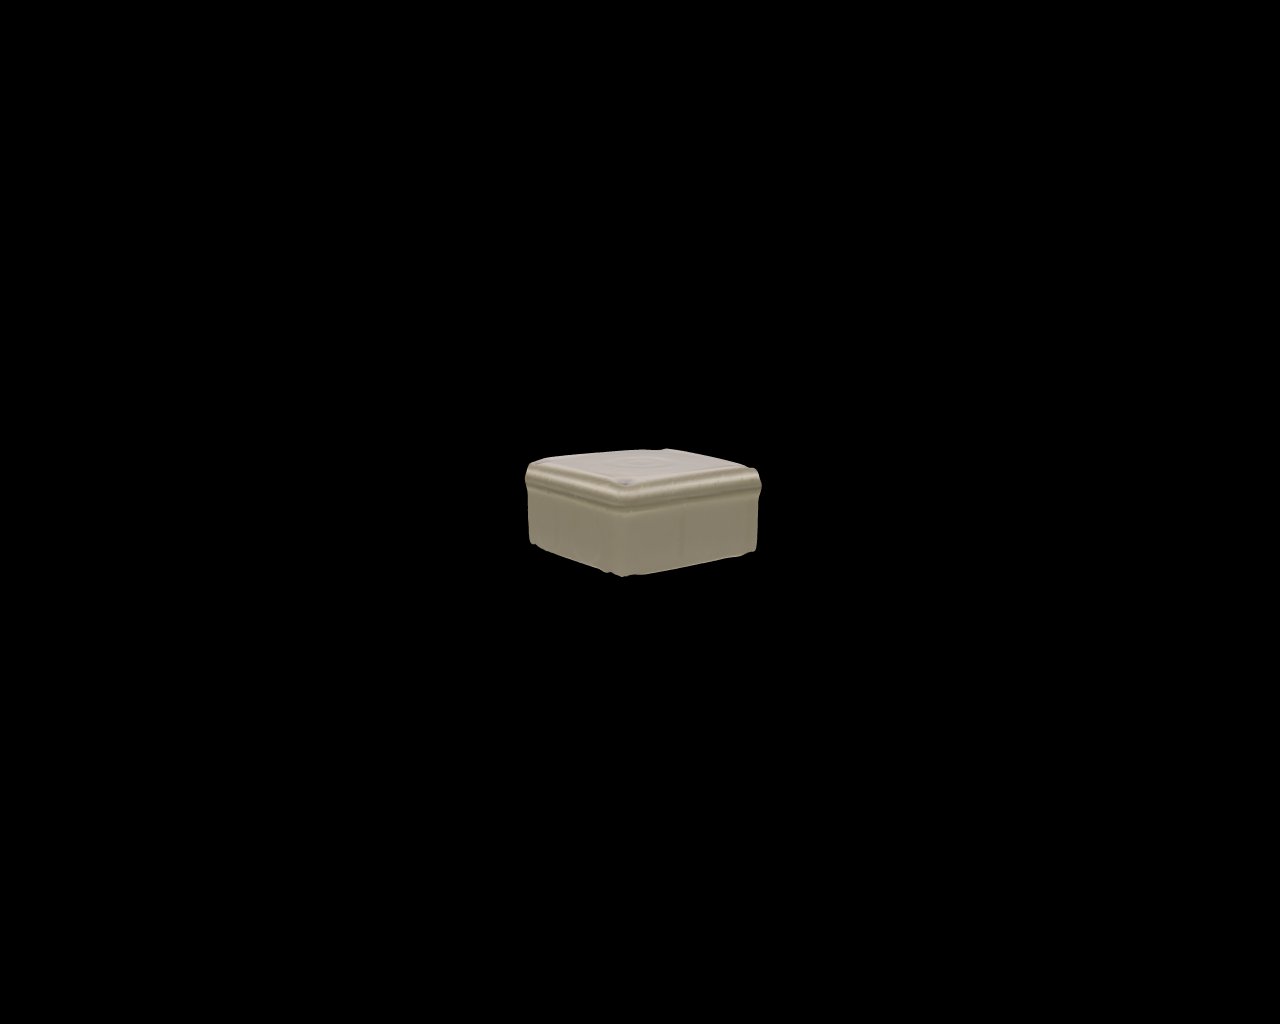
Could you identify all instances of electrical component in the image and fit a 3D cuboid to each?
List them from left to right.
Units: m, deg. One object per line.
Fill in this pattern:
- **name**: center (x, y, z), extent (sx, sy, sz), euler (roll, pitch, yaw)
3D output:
- **electrical component**: center (0.001, -0.003, 0.650), extent (0.109, 0.056, 0.109), euler (-8, 14, -35)
